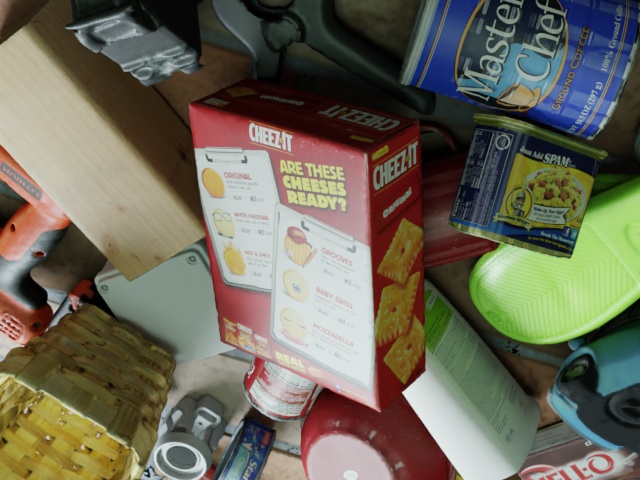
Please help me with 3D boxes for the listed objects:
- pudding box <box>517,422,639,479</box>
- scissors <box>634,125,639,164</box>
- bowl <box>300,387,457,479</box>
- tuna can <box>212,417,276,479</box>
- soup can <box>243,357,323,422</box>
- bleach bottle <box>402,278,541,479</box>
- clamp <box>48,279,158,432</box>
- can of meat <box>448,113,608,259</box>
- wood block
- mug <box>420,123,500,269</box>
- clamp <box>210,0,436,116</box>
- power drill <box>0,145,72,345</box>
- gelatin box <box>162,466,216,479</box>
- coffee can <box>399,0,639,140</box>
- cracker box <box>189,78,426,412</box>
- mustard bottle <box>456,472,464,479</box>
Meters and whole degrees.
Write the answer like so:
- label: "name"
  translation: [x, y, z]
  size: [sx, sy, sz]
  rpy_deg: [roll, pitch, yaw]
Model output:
- label: "pudding box"
  translation: [0.244, 0.207, 0.977]
  size: [0.114, 0.039, 0.090]
  rpy_deg: [-27, 114, 26]
- label: "scissors"
  translation: [0.253, -0.114, 0.758]
  size: [0.096, 0.016, 0.201]
  rpy_deg: [-15, 131, 28]
- label: "bowl"
  translation: [0.040, 0.204, 0.972]
  size: [0.162, 0.055, 0.162]
  rpy_deg: [12, 115, 27]
- label: "tuna can"
  translation: [-0.075, 0.213, 1.016]
  size: [0.033, 0.086, 0.086]
  rpy_deg: [27, 124, -5]
- label: "soup can"
  translation: [-0.019, 0.102, 0.944]
  size: [0.068, 0.068, 0.102]
  rpy_deg: [25, 123, -5]
- label: "bleach bottle"
  translation: [0.091, 0.085, 0.904]
  size: [0.068, 0.102, 0.250]
  rpy_deg: [-26, 108, 35]
- label: "clamp"
  translation: [-0.206, 0.119, 1.007]
  size: [0.120, 0.039, 0.171]
  rpy_deg: [13, 126, 6]
- label: "can of meat"
  translation: [0.147, -0.036, 0.761]
  size: [0.101, 0.058, 0.084]
  rpy_deg: [14, 93, -32]
- label: "wood block"
  translation: [-0.174, -0.082, 0.841]
  size: [0.090, 0.090, 0.206]
  rpy_deg: [-29, 113, 26]
- label: "mug"
  translation: [0.089, -0.034, 0.831]
  size: [0.081, 0.093, 0.117]
  rpy_deg: [-15, 84, 14]
- label: "clamp"
  translation: [-0.013, -0.157, 0.791]
  size: [0.165, 0.036, 0.210]
  rpy_deg: [-10, 118, 18]
- label: "power drill"
  translation: [-0.287, -0.016, 0.925]
  size: [0.184, 0.057, 0.188]
  rpy_deg: [35, 123, -4]
- label: "gelatin box"
  translation: [-0.129, 0.269, 1.096]
  size: [0.073, 0.030, 0.089]
  rpy_deg: [43, 121, -17]
- label: "coffee can"
  translation: [0.136, -0.137, 0.736]
  size: [0.140, 0.102, 0.103]
  rpy_deg: [17, 124, -1]
- label: "cracker box"
  translation: [-0.005, 0.001, 0.791]
  size: [0.164, 0.072, 0.214]
  rpy_deg: [19, 127, 35]
- label: "mustard bottle"
  translation: [0.106, 0.264, 1.030]
  size: [0.096, 0.058, 0.192]
  rpy_deg: [28, 124, 0]
